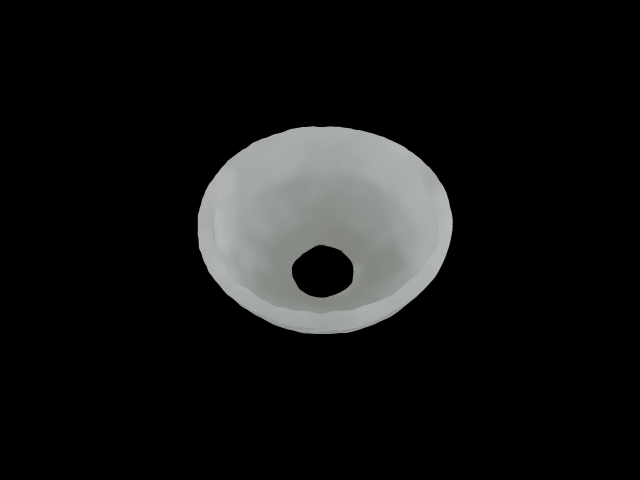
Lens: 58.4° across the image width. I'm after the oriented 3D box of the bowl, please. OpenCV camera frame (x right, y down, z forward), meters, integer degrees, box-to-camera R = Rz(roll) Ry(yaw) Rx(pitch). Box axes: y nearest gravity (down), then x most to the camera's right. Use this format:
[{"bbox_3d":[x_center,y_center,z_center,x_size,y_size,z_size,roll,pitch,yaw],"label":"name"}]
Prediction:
[{"bbox_3d":[0.004,0.001,0.400,0.167,0.075,0.167,0,53,0],"label":"bowl"}]
